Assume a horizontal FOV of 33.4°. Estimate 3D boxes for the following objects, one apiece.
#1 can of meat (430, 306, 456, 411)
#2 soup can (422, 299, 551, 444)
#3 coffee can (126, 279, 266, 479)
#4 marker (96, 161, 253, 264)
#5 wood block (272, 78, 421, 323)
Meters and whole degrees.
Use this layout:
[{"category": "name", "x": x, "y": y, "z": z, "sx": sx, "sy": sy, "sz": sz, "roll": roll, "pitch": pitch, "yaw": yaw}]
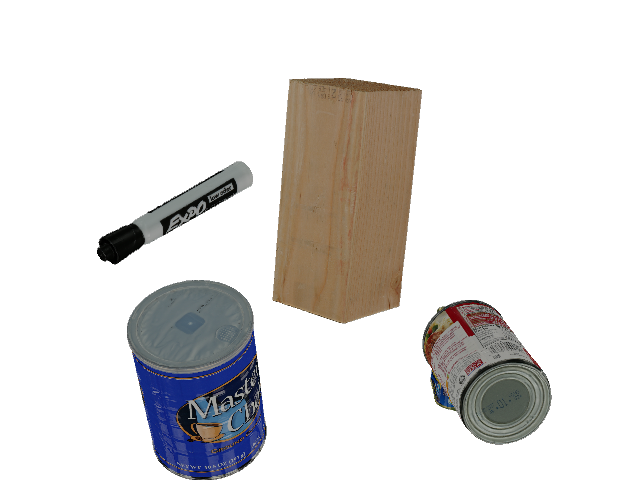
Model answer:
[{"category": "can of meat", "x": 0.150, "y": 0.126, "z": 1.135, "sx": 0.057, "sy": 0.084, "sz": 0.102, "roll": 6, "pitch": 14, "yaw": 0}, {"category": "soup can", "x": 0.121, "y": 0.094, "z": 0.782, "sx": 0.068, "sy": 0.068, "sz": 0.102, "roll": 0, "pitch": 21, "yaw": -10}, {"category": "coffee can", "x": -0.102, "y": 0.119, "z": 0.903, "sx": 0.103, "sy": 0.140, "sz": 0.103, "roll": -2, "pitch": 40, "yaw": 2}, {"category": "marker", "x": -0.092, "y": -0.018, "z": 0.680, "sx": 0.120, "sy": 0.020, "sz": 0.020, "roll": -33, "pitch": 21, "yaw": -36}, {"category": "wood block", "x": 0.023, "y": -0.041, "z": 0.980, "sx": 0.090, "sy": 0.206, "sz": 0.090, "roll": 15, "pitch": 17, "yaw": 36}]
